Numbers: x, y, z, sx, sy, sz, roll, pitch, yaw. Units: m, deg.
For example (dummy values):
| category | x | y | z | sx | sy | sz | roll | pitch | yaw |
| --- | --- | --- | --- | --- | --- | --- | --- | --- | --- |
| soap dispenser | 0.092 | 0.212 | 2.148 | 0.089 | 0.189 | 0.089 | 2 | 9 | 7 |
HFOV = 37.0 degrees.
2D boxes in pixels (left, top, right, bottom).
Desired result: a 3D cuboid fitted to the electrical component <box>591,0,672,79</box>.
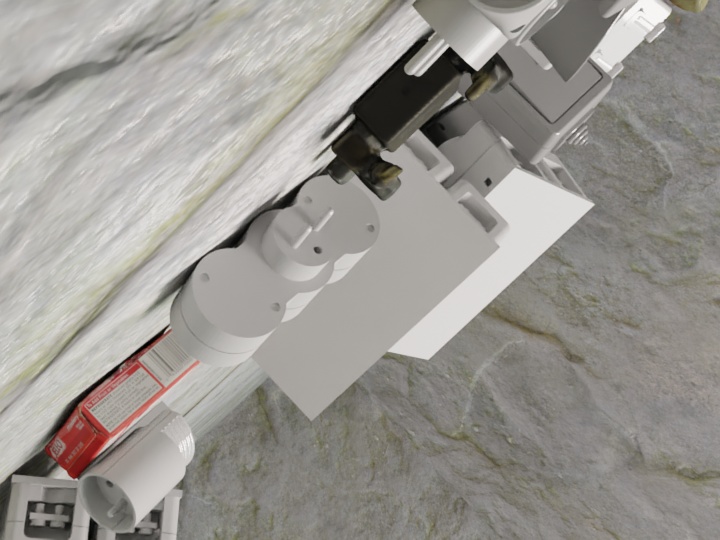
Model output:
| category | x | y | z | sx | sy | sz | roll | pitch | yaw |
| --- | --- | --- | --- | --- | --- | --- | --- | --- | --- |
| electrical component | 0.159 | -0.169 | 0.781 | 0.121 | 0.063 | 0.078 | -45 | -142 | 29 |

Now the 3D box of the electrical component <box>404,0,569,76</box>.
| category | x | y | z | sx | sy | sz | roll | pitch | yaw |
| --- | --- | --- | --- | --- | --- | --- | --- | --- | --- |
| electrical component | 0.047 | -0.104 | 0.416 | 0.079 | 0.044 | 0.077 | -45 | 178 | 15 |

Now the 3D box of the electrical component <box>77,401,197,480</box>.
| category | x | y | z | sx | sy | sz | roll | pitch | yaw |
| --- | --- | --- | --- | --- | --- | --- | --- | --- | --- |
| electrical component | -0.175 | 0.137 | 0.824 | 0.050 | 0.055 | 0.089 | -44 | 178 | 18 |

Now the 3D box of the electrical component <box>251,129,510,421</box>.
| category | x | y | z | sx | sy | sz | roll | pitch | yaw |
| --- | --- | --- | --- | --- | --- | --- | --- | --- | --- |
| electrical component | 0.000 | 0.000 | 0.739 | 0.186 | 0.105 | 0.060 | -44 | 178 | 24 |

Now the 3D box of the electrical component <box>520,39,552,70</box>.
| category | x | y | z | sx | sy | sz | roll | pitch | yaw |
| --- | --- | --- | --- | --- | --- | --- | --- | --- | --- |
| electrical component | 0.130 | -0.169 | 0.645 | 0.066 | 0.047 | 0.077 | -44 | 179 | 44 |

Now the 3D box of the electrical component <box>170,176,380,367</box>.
| category | x | y | z | sx | sy | sz | roll | pitch | yaw |
| --- | --- | --- | --- | --- | --- | --- | --- | --- | --- |
| electrical component | -0.037 | -0.010 | 0.579 | 0.138 | 0.052 | 0.073 | -41 | 176 | -41 |

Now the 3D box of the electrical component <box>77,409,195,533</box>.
| category | x | y | z | sx | sy | sz | roll | pitch | yaw |
| --- | --- | --- | --- | --- | --- | --- | --- | --- | --- |
| electrical component | -0.132 | 0.120 | 0.667 | 0.043 | 0.043 | 0.081 | -45 | 179 | 39 |

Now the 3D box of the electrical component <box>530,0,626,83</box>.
| category | x | y | z | sx | sy | sz | roll | pitch | yaw |
| --- | --- | --- | --- | --- | --- | --- | --- | --- | --- |
| electrical component | 0.120 | -0.152 | 0.545 | 0.099 | 0.064 | 0.099 | -43 | 177 | -2 |

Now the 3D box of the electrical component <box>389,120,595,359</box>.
| category | x | y | z | sx | sy | sz | roll | pitch | yaw |
| --- | --- | --- | --- | --- | --- | --- | --- | --- | --- |
| electrical component | 0.068 | -0.020 | 0.811 | 0.105 | 0.060 | 0.186 | 16 | 127 | -46 |

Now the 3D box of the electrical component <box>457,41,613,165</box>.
| category | x | y | z | sx | sy | sz | roll | pitch | yaw |
| --- | --- | --- | --- | --- | --- | --- | --- | --- | --- |
| electrical component | 0.120 | -0.121 | 0.717 | 0.062 | 0.096 | 0.061 | -43 | 174 | -16 |

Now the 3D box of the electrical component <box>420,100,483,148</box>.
| category | x | y | z | sx | sy | sz | roll | pitch | yaw |
| --- | --- | --- | --- | --- | --- | --- | --- | --- | --- |
| electrical component | 0.085 | -0.091 | 0.896 | 0.057 | 0.078 | 0.113 | -42 | 179 | 34 |

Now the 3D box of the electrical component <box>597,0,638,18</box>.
| category | x | y | z | sx | sy | sz | roll | pitch | yaw |
| --- | --- | --- | --- | --- | --- | --- | --- | --- | --- |
| electrical component | 0.135 | -0.159 | 0.437 | 0.100 | 0.048 | 0.099 | -32 | 174 | -22 |

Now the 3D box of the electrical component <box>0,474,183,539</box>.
| category | x | y | z | sx | sy | sz | roll | pitch | yaw |
| --- | --- | --- | --- | --- | --- | --- | --- | --- | --- |
| electrical component | -0.195 | 0.195 | 0.743 | 0.186 | 0.105 | 0.060 | 132 | -37 | -60 |
